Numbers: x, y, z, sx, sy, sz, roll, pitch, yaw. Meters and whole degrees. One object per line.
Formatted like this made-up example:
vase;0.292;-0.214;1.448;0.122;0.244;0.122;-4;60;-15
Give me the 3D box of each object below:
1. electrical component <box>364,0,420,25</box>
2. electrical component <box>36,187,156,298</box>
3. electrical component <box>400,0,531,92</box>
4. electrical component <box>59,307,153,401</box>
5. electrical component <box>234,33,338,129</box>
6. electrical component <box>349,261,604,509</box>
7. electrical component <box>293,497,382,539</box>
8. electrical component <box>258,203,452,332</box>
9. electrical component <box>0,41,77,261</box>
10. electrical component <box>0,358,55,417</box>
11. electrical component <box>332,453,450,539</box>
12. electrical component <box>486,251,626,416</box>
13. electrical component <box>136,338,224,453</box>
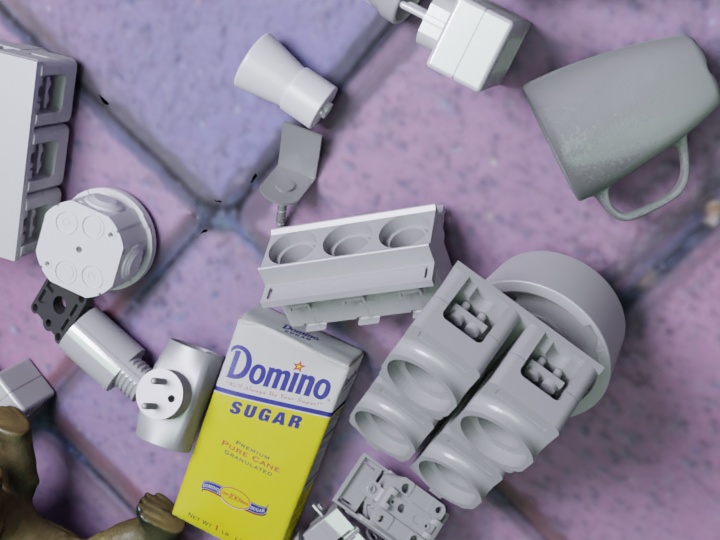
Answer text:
electrical component;0.016;-0.193;0.717;0.046;0.040;0.040;36;110;12
electrical component;-0.200;-0.020;0.815;0.080;0.051;0.080;4;104;16
electrical component;0.061;-0.154;0.688;0.076;0.083;0.047;29;109;8
electrical component;-0.189;0.072;0.837;0.081;0.043;0.043;41;110;3
electrical component;-0.049;-0.129;0.751;0.065;0.044;0.044;34;110;2
electrical component;0.064;0.086;0.697;0.105;0.060;0.186;37;152;6
electrical component;-0.020;0.207;0.818;0.055;0.048;0.066;-42;89;13
electrical component;0.000;0.000;0.749;0.121;0.078;0.063;-8;129;18
electrical component;-0.274;-0.094;0.814;0.089;0.062;0.150;16;107;13
electrical component;-0.310;0.100;0.878;0.083;0.047;0.075;-38;90;20
electrical component;0.027;0.173;0.774;0.081;0.064;0.042;37;76;-11
electrical component;0.125;0.038;0.721;0.108;0.060;0.108;17;128;23
electrical component;-0.140;0.092;0.797;0.043;0.079;0.077;19;87;16
